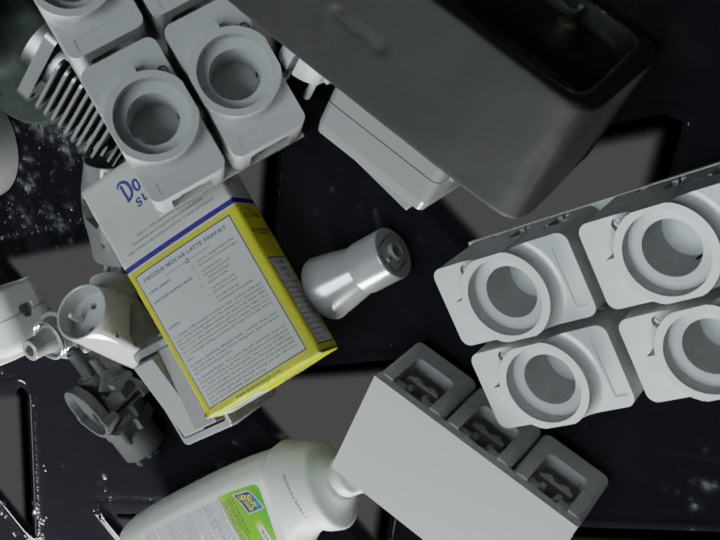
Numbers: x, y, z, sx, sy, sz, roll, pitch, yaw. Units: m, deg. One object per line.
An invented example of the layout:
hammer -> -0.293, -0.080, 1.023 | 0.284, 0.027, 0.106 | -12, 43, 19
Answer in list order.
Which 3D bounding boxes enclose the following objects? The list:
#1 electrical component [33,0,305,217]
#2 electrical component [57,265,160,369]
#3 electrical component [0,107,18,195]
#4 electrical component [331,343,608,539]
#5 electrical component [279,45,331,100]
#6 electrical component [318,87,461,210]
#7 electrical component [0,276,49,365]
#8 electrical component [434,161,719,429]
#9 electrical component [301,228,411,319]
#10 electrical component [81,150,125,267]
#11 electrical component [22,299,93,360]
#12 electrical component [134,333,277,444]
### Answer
electrical component -> -0.124, -0.142, 0.654 | 0.186, 0.105, 0.060 | 60, 172, 1
electrical component -> -0.188, 0.027, 0.820 | 0.043, 0.077, 0.079 | -13, 64, 20
electrical component -> -0.326, -0.098, 0.874 | 0.099, 0.064, 0.099 | 22, 136, 23
electrical component -> 0.069, 0.128, 0.687 | 0.150, 0.062, 0.089 | 36, 127, 17
electrical component -> -0.024, -0.136, 0.638 | 0.066, 0.047, 0.076 | 43, 130, 11
electrical component -> 0.033, -0.078, 0.615 | 0.096, 0.062, 0.061 | 39, 128, 14
electrical component -> -0.310, 0.047, 0.921 | 0.095, 0.054, 0.059 | -14, 103, 38
electrical component -> 0.142, 0.018, 0.585 | 0.186, 0.060, 0.105 | -18, 100, 39
electrical component -> 0.000, 0.000, 0.690 | 0.065, 0.044, 0.044 | -28, 94, 35
electrical component -> -0.168, -0.039, 0.778 | 0.079, 0.043, 0.077 | 34, 131, 49
electrical component -> -0.244, 0.053, 0.872 | 0.048, 0.062, 0.048 | 15, 119, 29
electrical component -> -0.121, 0.073, 0.795 | 0.062, 0.061, 0.096 | -28, 94, 40
